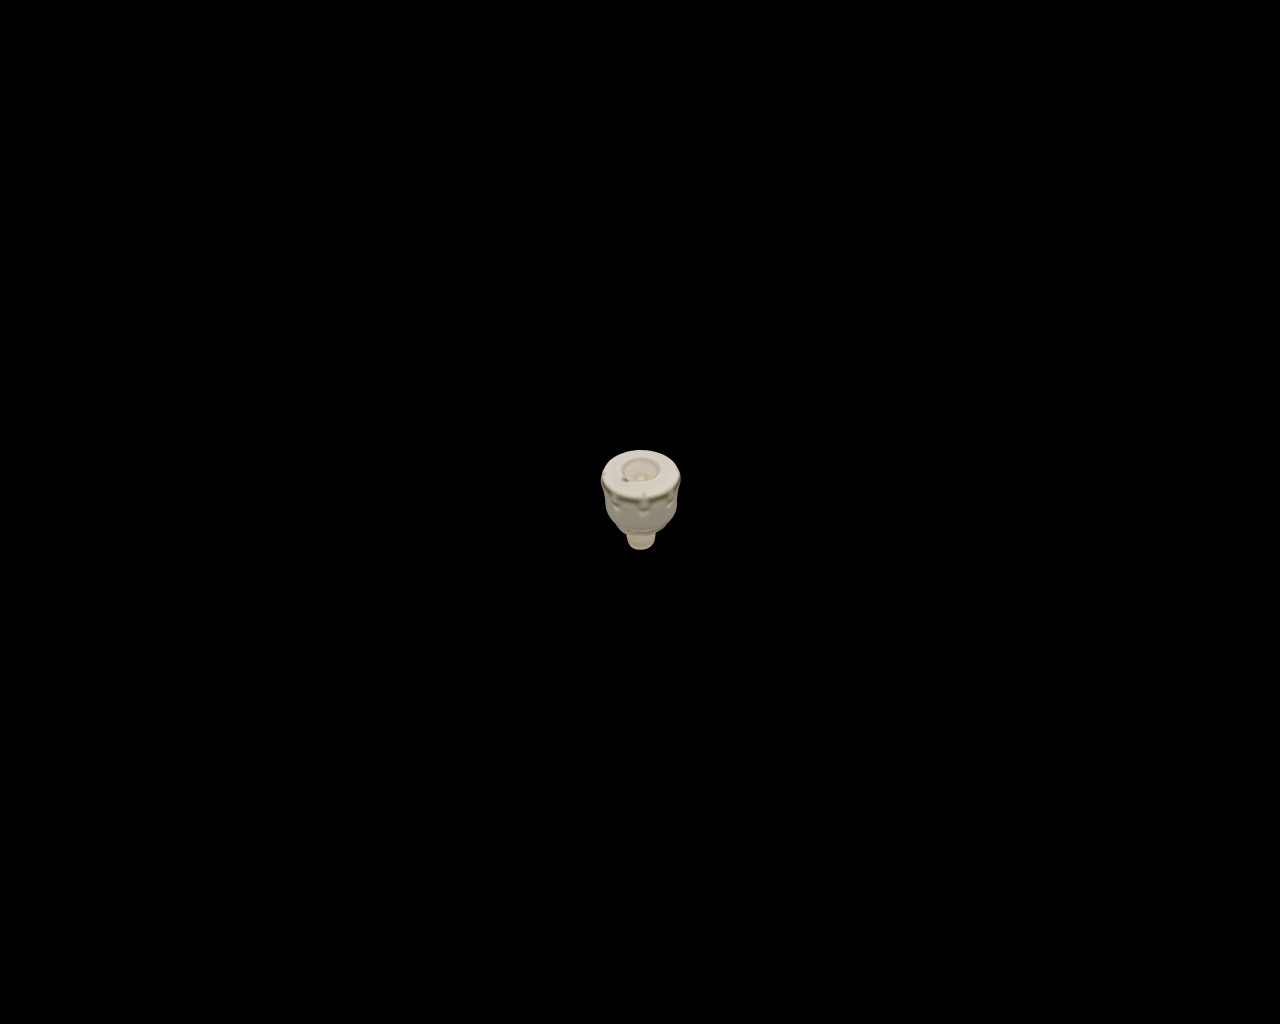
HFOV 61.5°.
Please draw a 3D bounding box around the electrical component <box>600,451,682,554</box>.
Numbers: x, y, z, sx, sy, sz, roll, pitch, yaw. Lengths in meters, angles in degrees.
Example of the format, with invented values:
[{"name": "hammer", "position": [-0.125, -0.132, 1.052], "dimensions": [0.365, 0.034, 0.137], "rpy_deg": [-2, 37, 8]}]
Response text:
[{"name": "electrical component", "position": [0.001, -0.003, 0.650], "dimensions": [0.048, 0.062, 0.048], "rpy_deg": [0, 40, 0]}]
